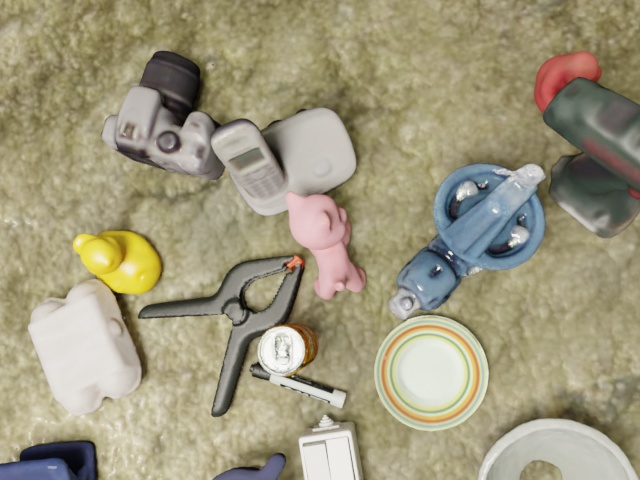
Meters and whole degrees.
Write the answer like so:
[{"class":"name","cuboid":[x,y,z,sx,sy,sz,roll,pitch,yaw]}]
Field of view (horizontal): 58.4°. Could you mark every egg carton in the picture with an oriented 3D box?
[{"class":"egg carton","cuboid":[-0.282,0.129,0.695,0.107,0.069,0.150,-27,81,2]}]

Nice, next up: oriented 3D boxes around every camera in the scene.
[{"class":"camera","cuboid":[-0.183,-0.158,0.704,0.143,0.101,0.137,16,85,8]}]

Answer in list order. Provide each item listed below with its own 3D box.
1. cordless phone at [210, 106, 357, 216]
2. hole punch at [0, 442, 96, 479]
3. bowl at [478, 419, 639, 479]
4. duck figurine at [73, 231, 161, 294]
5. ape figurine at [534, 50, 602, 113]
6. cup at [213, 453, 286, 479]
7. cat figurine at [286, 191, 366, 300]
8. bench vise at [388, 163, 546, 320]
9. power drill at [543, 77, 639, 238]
[{"class":"cordless phone","cuboid":[-0.039,-0.101,0.639,0.147,0.185,0.094,-28,81,2]},{"class":"hole punch","cuboid":[-0.323,0.297,0.668,0.108,0.091,0.101,-8,82,5]},{"class":"bowl","cuboid":[0.250,0.273,0.619,0.167,0.075,0.167,-1,83,6]},{"class":"duck figurine","cuboid":[-0.251,0.024,0.696,0.104,0.086,0.077,30,87,9]},{"class":"ape figurine","cuboid":[0.290,-0.186,0.662,0.077,0.092,0.076,-17,81,4]},{"class":"cup","cuboid":[-0.071,0.281,0.642,0.091,0.095,0.118,34,88,9]},{"class":"cat figurine","cuboid":[0.006,0.002,0.656,0.067,0.118,0.128,-19,81,4]},{"class":"bench vise","cuboid":[0.161,0.005,0.588,0.121,0.220,0.207,26,86,9]},{"class":"power drill","cuboid":[0.321,-0.063,0.585,0.229,0.208,0.075,41,89,9]}]
